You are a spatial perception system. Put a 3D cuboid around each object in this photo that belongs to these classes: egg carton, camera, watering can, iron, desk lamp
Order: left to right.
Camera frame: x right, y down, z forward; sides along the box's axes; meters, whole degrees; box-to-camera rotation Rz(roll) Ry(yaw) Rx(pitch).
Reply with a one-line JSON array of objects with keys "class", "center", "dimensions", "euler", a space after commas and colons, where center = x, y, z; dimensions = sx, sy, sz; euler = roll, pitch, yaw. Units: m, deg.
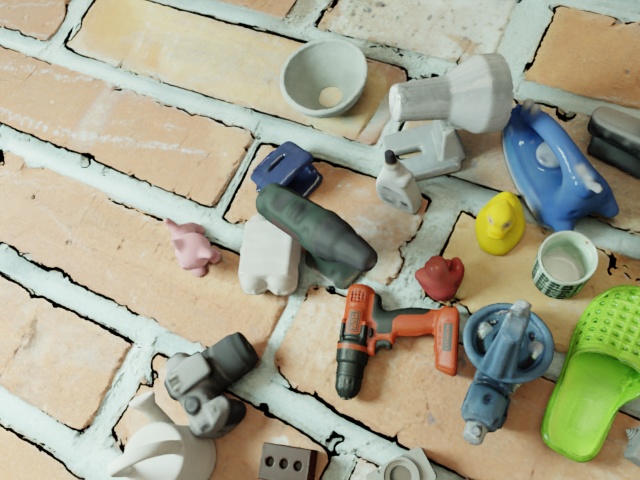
[{"class": "watering can", "center": [-0.239, 0.313, 0.839], "dimensions": [0.101, 0.194, 0.172], "euler": [-43, 66, -5]}, {"class": "camera", "center": [-0.163, 0.219, 0.908], "dimensions": [0.137, 0.101, 0.143], "euler": [-35, 66, -1]}, {"class": "egg carton", "center": [-0.082, 0.023, 0.980], "dimensions": [0.107, 0.069, 0.150], "euler": [-1, 70, 13]}, {"class": "desk lamp", "center": [0.195, -0.192, 0.917], "dimensions": [0.203, 0.214, 0.118], "euler": [-14, 67, 8]}, {"class": "iron", "center": [0.360, -0.139, 0.897], "dimensions": [0.118, 0.142, 0.258], "euler": [-26, 66, 3]}]

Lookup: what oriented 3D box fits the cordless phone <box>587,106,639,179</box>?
[{"class": "cordless phone", "center": [0.488, -0.182, 0.859], "dimensions": [0.147, 0.185, 0.094], "euler": [29, 79, 22]}]

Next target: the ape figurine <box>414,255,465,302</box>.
[{"class": "ape figurine", "center": [0.186, 0.052, 0.893], "dimensions": [0.077, 0.092, 0.076], "euler": [1, 70, 14]}]

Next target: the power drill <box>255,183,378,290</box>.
[{"class": "power drill", "center": [0.008, 0.003, 0.890], "dimensions": [0.229, 0.209, 0.076], "euler": [34, 81, 22]}]

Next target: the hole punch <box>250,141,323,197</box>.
[{"class": "hole punch", "center": [-0.067, -0.121, 1.019], "dimensions": [0.109, 0.091, 0.101], "euler": [-45, 66, -6]}]

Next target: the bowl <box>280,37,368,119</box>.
[{"class": "bowl", "center": [0.013, -0.291, 1.073], "dimensions": [0.167, 0.075, 0.167], "euler": [-4, 69, 12]}]

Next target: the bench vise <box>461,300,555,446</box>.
[{"class": "bench vise", "center": [0.251, 0.169, 0.763], "dimensions": [0.121, 0.220, 0.207], "euler": [2, 70, 14]}]

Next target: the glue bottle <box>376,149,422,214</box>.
[{"class": "glue bottle", "center": [0.122, -0.099, 0.921], "dimensions": [0.078, 0.173, 0.037], "euler": [28, 78, 22]}]

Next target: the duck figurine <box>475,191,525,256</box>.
[{"class": "duck figurine", "center": [0.287, -0.036, 0.906], "dimensions": [0.077, 0.086, 0.105], "euler": [17, 74, 19]}]

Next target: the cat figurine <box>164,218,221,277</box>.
[{"class": "cat figurine", "center": [-0.227, 0.009, 0.993], "dimensions": [0.067, 0.118, 0.127], "euler": [-41, 66, -4]}]
